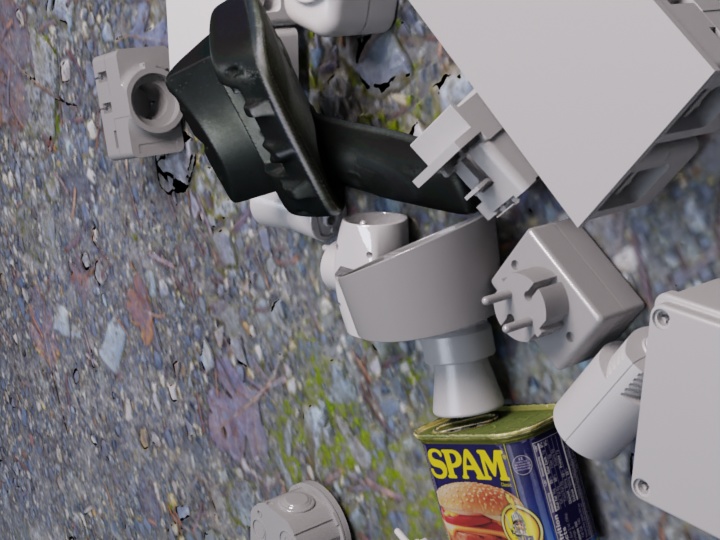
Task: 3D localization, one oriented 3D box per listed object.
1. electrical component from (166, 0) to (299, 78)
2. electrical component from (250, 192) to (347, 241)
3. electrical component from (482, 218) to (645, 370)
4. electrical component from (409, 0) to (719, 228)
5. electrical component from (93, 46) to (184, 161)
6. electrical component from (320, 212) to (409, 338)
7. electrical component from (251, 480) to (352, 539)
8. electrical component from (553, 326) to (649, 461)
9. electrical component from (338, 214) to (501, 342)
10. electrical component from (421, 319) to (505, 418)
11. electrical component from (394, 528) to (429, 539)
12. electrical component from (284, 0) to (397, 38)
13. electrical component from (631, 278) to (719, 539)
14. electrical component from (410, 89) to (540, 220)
[{"bbox_3d":[-0.088,-0.199,0.759,0.089,0.062,0.150,20,117,47],"label":"electrical component"},{"bbox_3d":[-0.042,-0.044,0.767,0.065,0.044,0.044,22,118,41],"label":"electrical component"},{"bbox_3d":[0.098,0.016,0.577,0.065,0.077,0.047,56,138,25],"label":"electrical component"},{"bbox_3d":[0.104,-0.130,0.537,0.186,0.060,0.105,58,139,22],"label":"electrical component"},{"bbox_3d":[-0.186,-0.141,0.912,0.056,0.050,0.089,2,103,52],"label":"electrical component"},{"bbox_3d":[0.000,0.000,0.725,0.079,0.043,0.077,15,113,49],"label":"electrical component"},{"bbox_3d":[-0.047,0.210,0.845,0.080,0.051,0.080,21,117,48],"label":"electrical component"},{"bbox_3d":[0.140,0.060,0.565,0.043,0.043,0.081,54,138,26],"label":"electrical component"},{"bbox_3d":[0.037,0.003,0.636,0.099,0.099,0.064,1,109,52],"label":"electrical component"},{"bbox_3d":[0.063,0.059,0.662,0.045,0.045,0.055,-4,98,52],"label":"electrical component"},{"bbox_3d":[0.045,0.209,0.731,0.077,0.047,0.065,43,132,38],"label":"electrical component"},{"bbox_3d":[-0.012,-0.195,0.664,0.054,0.059,0.095,36,128,41],"label":"electrical component"},{"bbox_3d":[0.188,0.071,0.496,0.109,0.056,0.108,22,118,47],"label":"electrical component"},{"bbox_3d":[0.071,-0.066,0.593,0.063,0.081,0.042,48,140,-1],"label":"electrical component"}]
